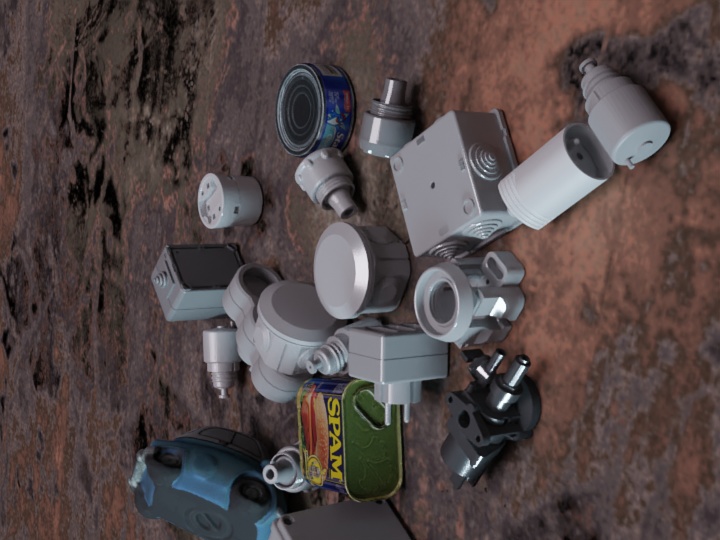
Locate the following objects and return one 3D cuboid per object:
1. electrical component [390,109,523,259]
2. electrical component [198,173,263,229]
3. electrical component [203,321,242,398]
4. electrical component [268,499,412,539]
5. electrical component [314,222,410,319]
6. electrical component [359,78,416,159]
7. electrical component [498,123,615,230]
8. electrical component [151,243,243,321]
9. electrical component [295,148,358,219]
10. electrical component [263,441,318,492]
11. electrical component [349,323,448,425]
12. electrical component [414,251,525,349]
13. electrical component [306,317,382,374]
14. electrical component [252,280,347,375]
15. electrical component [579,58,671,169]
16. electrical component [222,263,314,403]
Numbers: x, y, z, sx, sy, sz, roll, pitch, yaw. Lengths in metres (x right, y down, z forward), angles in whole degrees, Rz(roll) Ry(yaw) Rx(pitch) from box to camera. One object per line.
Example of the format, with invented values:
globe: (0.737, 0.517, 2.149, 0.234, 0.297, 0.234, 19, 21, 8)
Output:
electrical component: (0.071, -0.062, 0.797, 0.100, 0.048, 0.099, -34, 65, 50)
electrical component: (-0.130, -0.070, 1.086, 0.055, 0.047, 0.055, 5, 96, 55)
electrical component: (-0.142, 0.093, 1.117, 0.040, 0.040, 0.078, -1, 91, 55)
electrical component: (-0.008, 0.247, 0.875, 0.108, 0.109, 0.056, 53, 135, 39)
electrical component: (0.000, 0.000, 0.900, 0.080, 0.051, 0.080, 4, 94, 55)
electrical component: (0.024, -0.123, 0.867, 0.043, 0.043, 0.062, 30, 114, 51)
electrical component: (0.127, -0.059, 0.722, 0.081, 0.043, 0.043, -41, 59, 48)
electrical component: (-0.170, 0.015, 1.104, 0.061, 0.096, 0.061, -56, 49, 40)
electrical component: (-0.024, -0.072, 0.939, 0.062, 0.048, 0.048, 57, 135, 26)
electrical component: (-0.063, 0.182, 0.985, 0.048, 0.062, 0.048, 0, 89, 34)
electrical component: (0.030, 0.084, 0.849, 0.047, 0.066, 0.076, 7, 98, 55)
electrical component: (0.077, 0.023, 0.786, 0.058, 0.057, 0.078, 55, 134, 37)
electrical component: (-0.010, 0.068, 0.901, 0.040, 0.078, 0.040, 31, 132, 44)
electrical component: (-0.055, 0.051, 0.959, 0.080, 0.080, 0.051, 55, 139, 38)
electrical component: (0.161, -0.102, 0.674, 0.040, 0.040, 0.078, -55, 49, 41)
electrical component: (-0.095, 0.069, 1.038, 0.073, 0.052, 0.138, -55, 50, 41)
